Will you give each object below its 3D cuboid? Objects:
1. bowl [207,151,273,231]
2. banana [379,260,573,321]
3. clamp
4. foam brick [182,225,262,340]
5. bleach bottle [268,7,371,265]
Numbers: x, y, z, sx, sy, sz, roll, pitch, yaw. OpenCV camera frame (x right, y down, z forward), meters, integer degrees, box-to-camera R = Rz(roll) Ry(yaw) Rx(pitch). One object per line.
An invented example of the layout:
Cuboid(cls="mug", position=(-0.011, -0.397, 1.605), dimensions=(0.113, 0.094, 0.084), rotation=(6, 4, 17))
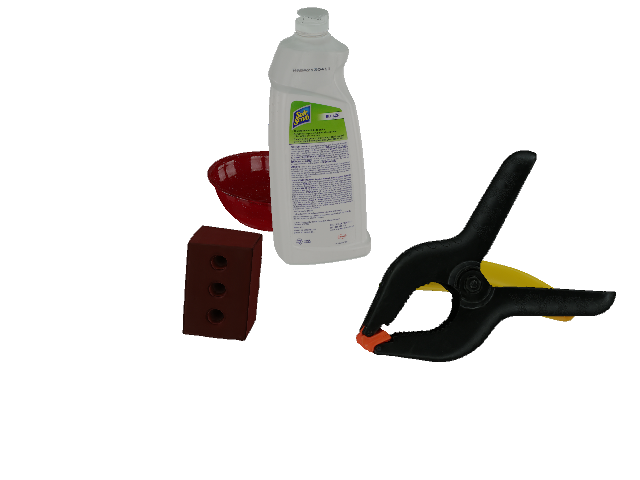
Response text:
Cuboid(cls="bowl", position=(-0.058, -0.054, 1.291), dimensions=(0.162, 0.055, 0.162), rotation=(4, 26, -2))
Cuboid(cls="banana", position=(0.163, 0.048, 1.102), dimensions=(0.198, 0.037, 0.069), rotation=(7, 42, 12))
Cuboid(cls="clamp", position=(0.107, 0.034, 0.704), dimensions=(0.171, 0.120, 0.039), rotation=(-38, -7, -3))
Cuboid(cls="foam brick", position=(-0.078, 0.033, 0.854), dimensions=(0.053, 0.078, 0.051), rotation=(6, 14, 6))
Cuboid(cls="bleach bottle", position=(0.000, -0.101, 1.038), dimensions=(0.102, 0.251, 0.068), rotation=(-8, 30, -14))
